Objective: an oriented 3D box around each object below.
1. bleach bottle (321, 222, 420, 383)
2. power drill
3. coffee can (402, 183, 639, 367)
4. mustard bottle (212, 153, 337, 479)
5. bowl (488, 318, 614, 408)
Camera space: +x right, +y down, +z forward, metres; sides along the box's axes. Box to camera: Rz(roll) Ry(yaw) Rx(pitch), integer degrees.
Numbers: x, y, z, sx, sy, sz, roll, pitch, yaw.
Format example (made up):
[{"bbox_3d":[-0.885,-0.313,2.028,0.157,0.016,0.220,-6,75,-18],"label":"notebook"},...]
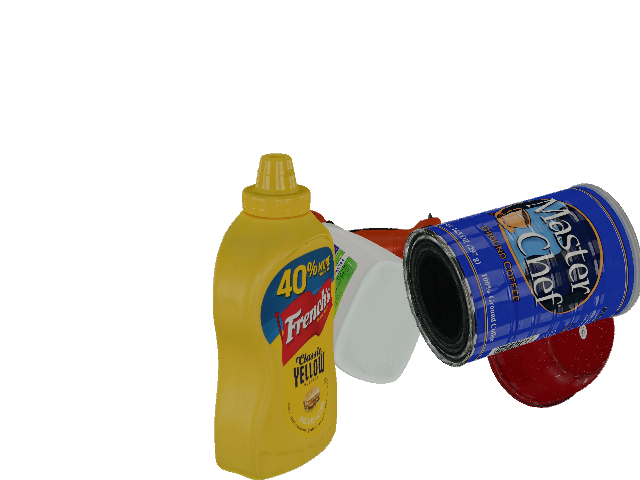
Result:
[{"bbox_3d":[0.015,0.043,0.953,0.068,0.102,0.251,21,3,-19],"label":"bleach bottle"},{"bbox_3d":[0.036,0.023,1.169,0.188,0.057,0.184,2,30,12],"label":"power drill"},{"bbox_3d":[0.145,0.024,0.778,0.140,0.103,0.103,-15,5,-18],"label":"coffee can"},{"bbox_3d":[-0.027,0.042,0.655,0.058,0.192,0.096,10,19,34],"label":"mustard bottle"},{"bbox_3d":[0.242,0.090,1.070,0.161,0.162,0.055,0,-1,-32],"label":"bowl"}]
